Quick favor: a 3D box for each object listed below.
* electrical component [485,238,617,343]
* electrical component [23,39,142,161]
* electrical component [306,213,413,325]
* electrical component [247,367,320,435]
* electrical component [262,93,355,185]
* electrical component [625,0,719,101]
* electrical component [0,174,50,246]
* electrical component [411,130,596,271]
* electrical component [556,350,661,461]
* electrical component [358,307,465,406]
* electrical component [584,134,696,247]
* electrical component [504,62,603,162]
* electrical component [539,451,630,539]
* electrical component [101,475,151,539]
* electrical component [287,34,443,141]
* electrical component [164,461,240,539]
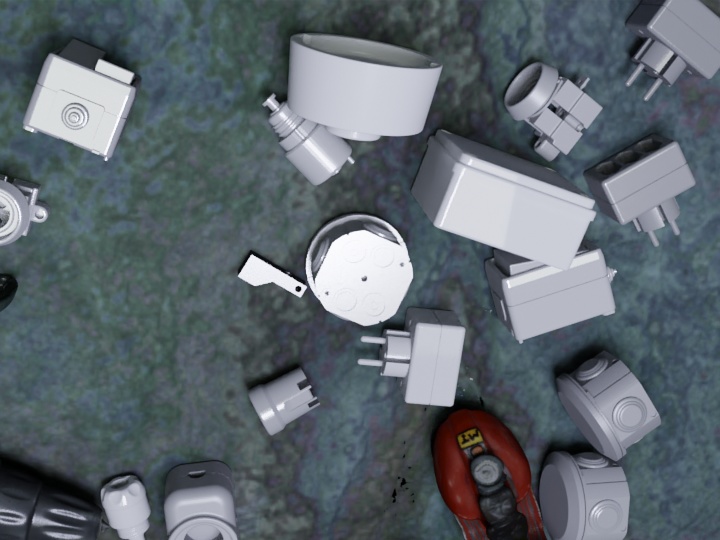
[{"bbox_3d":[0.153,0.007,0.839,0.096,0.061,0.061,-18,107,-3],"label":"electrical component"},{"bbox_3d":[-0.188,-0.119,0.740,0.062,0.096,0.061,21,101,-13],"label":"electrical component"},{"bbox_3d":[0.000,0.000,0.822,0.080,0.051,0.080,-2,105,-7],"label":"electrical component"},{"bbox_3d":[-0.060,0.102,0.848,0.046,0.040,0.040,-28,107,-6],"label":"electrical component"},{"bbox_3d":[-0.041,-0.098,0.795,0.040,0.040,0.078,-43,106,5],"label":"electrical component"},{"bbox_3d":[0.231,-0.164,0.811,0.066,0.047,0.076,35,98,-15],"label":"electrical component"},{"bbox_3d":[-0.260,-0.044,0.772,0.066,0.055,0.048,16,102,-12],"label":"electrical component"},{"bbox_3d":[0.102,-0.053,0.792,0.109,0.108,0.056,18,104,-12],"label":"electrical component"},{"bbox_3d":[0.198,0.108,0.865,0.051,0.080,0.080,-34,107,-3],"label":"electrical component"},{"bbox_3d":[0.037,0.066,0.848,0.077,0.047,0.065,6,103,-8],"label":"electrical component"},{"bbox_3d":[0.225,-0.055,0.839,0.066,0.047,0.076,-29,106,1],"label":"electrical component"},{"bbox_3d":[0.143,-0.124,0.811,0.055,0.048,0.066,34,98,-23],"label":"electrical component"},{"bbox_3d":[0.183,0.188,0.884,0.051,0.080,0.080,-1,105,-13],"label":"electrical component"},{"bbox_3d":[-0.184,0.197,0.859,0.035,0.035,0.061,-14,108,-4],"label":"electrical component"},{"bbox_3d":[0.000,-0.126,0.761,0.108,0.108,0.060,7,110,-10],"label":"electrical component"},{"bbox_3d":[-0.125,0.209,0.857,0.054,0.059,0.095,-6,106,-6],"label":"electrical component"}]
